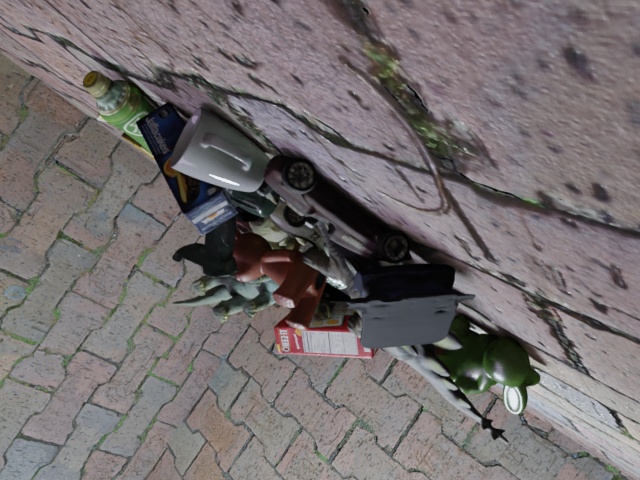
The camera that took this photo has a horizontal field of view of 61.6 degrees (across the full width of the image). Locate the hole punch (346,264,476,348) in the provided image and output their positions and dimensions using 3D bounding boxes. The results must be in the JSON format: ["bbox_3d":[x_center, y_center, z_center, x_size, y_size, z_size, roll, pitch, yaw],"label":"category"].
[{"bbox_3d":[0.097,0.062,0.634,0.142,0.092,0.115,-1,145,-2],"label":"hole punch"}]

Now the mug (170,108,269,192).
[{"bbox_3d":[-0.112,-0.103,0.653,0.107,0.081,0.110,25,167,-29],"label":"mug"}]

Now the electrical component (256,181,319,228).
[{"bbox_3d":[-0.033,-0.056,0.708,0.102,0.045,0.078,34,176,-1],"label":"electrical component"}]

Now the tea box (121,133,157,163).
[{"bbox_3d":[-0.319,-0.187,1.136,0.098,0.068,0.169,29,172,40],"label":"tea box"}]

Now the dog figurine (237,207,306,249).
[{"bbox_3d":[-0.117,-0.054,1.068,0.173,0.121,0.190,21,152,55],"label":"dog figurine"}]

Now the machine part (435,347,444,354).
[{"bbox_3d":[0.203,0.164,1.030,0.179,0.056,0.179,34,-174,-4],"label":"machine part"}]

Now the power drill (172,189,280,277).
[{"bbox_3d":[-0.182,-0.057,0.874,0.232,0.207,0.086,23,-161,18],"label":"power drill"}]

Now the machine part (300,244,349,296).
[{"bbox_3d":[0.064,0.074,1.115,0.243,0.079,0.079,35,175,0],"label":"machine part"}]

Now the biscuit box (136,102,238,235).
[{"bbox_3d":[-0.189,-0.104,0.754,0.203,0.063,0.059,55,176,31],"label":"biscuit box"}]

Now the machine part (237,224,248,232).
[{"bbox_3d":[-0.234,-0.102,1.292,0.202,0.087,0.200,30,173,28],"label":"machine part"}]

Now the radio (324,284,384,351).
[{"bbox_3d":[0.113,0.159,1.277,0.230,0.131,0.073,33,173,12],"label":"radio"}]

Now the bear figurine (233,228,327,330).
[{"bbox_3d":[-0.092,0.056,0.936,0.196,0.132,0.120,14,148,21],"label":"bear figurine"}]

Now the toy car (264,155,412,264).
[{"bbox_3d":[0.020,-0.028,0.626,0.202,0.053,0.089,37,171,-16],"label":"toy car"}]

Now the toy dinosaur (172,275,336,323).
[{"bbox_3d":[-0.149,0.102,1.225,0.405,0.131,0.192,-2,-171,39],"label":"toy dinosaur"}]

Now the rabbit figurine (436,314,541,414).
[{"bbox_3d":[0.273,0.207,0.860,0.159,0.121,0.170,41,160,-5],"label":"rabbit figurine"}]

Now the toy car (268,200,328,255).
[{"bbox_3d":[-0.002,-0.003,0.934,0.202,0.056,0.073,35,174,-6],"label":"toy car"}]

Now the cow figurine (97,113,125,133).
[{"bbox_3d":[-0.344,-0.223,0.968,0.098,0.068,0.167,30,180,-23],"label":"cow figurine"}]

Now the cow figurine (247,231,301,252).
[{"bbox_3d":[-0.088,0.008,1.292,0.195,0.085,0.127,17,176,-36],"label":"cow figurine"}]

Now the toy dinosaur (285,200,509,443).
[{"bbox_3d":[0.110,0.113,0.797,0.471,0.105,0.198,49,169,-10],"label":"toy dinosaur"}]
